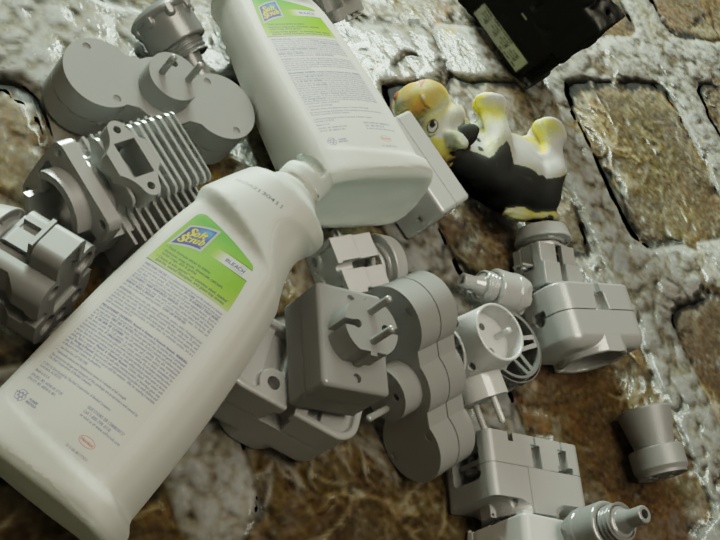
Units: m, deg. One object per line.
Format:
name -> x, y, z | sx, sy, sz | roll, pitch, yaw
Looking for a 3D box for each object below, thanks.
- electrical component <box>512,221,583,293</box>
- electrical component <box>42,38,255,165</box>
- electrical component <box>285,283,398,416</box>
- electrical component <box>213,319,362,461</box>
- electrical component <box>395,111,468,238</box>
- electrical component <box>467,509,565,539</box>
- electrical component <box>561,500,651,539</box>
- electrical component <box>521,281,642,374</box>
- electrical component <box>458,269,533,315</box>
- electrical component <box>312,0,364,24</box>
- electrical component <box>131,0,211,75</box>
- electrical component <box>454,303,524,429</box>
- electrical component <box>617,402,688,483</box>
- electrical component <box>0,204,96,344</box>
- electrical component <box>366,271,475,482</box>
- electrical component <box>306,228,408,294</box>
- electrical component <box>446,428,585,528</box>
electrical component -> 0.154, -0.008, 0.896 | 0.066, 0.048, 0.055 | 9, 67, -35
electrical component -> -0.130, -0.118, 0.710 | 0.138, 0.074, 0.052 | 11, 59, -34
electrical component -> -0.004, 0.040, 0.630 | 0.047, 0.077, 0.065 | 14, 57, -32
electrical component -> -0.052, 0.075, 0.669 | 0.095, 0.059, 0.053 | 32, 49, -20
electrical component -> 0.027, -0.067, 0.825 | 0.076, 0.047, 0.083 | -32, 87, -45
electrical component -> 0.129, 0.208, 0.735 | 0.096, 0.062, 0.061 | 18, 55, -30
electrical component -> 0.161, 0.166, 0.696 | 0.035, 0.061, 0.035 | 20, 54, -29
electrical component -> 0.181, 0.048, 0.877 | 0.095, 0.054, 0.059 | 3, 64, -38
electrical component -> 0.105, 0.015, 0.849 | 0.061, 0.035, 0.035 | 16, 56, -28
electrical component -> -0.031, -0.225, 0.858 | 0.042, 0.081, 0.063 | -38, 114, -45
electrical component -> -0.128, -0.158, 0.758 | 0.048, 0.048, 0.062 | -36, 96, -45
electrical component -> 0.081, 0.074, 0.764 | 0.044, 0.077, 0.079 | -7, 70, -41
electrical component -> 0.239, 0.141, 0.875 | 0.045, 0.045, 0.055 | 6, 62, -37
electrical component -> -0.188, -0.001, 0.598 | 0.057, 0.078, 0.058 | 30, 46, 3
electrical component -> 0.028, 0.076, 0.709 | 0.074, 0.052, 0.138 | -22, 109, -42
electrical component -> 0.000, 0.000, 0.766 | 0.055, 0.048, 0.066 | -12, 73, -35
electrical component -> 0.110, 0.152, 0.760 | 0.089, 0.050, 0.055 | 16, 56, -32
